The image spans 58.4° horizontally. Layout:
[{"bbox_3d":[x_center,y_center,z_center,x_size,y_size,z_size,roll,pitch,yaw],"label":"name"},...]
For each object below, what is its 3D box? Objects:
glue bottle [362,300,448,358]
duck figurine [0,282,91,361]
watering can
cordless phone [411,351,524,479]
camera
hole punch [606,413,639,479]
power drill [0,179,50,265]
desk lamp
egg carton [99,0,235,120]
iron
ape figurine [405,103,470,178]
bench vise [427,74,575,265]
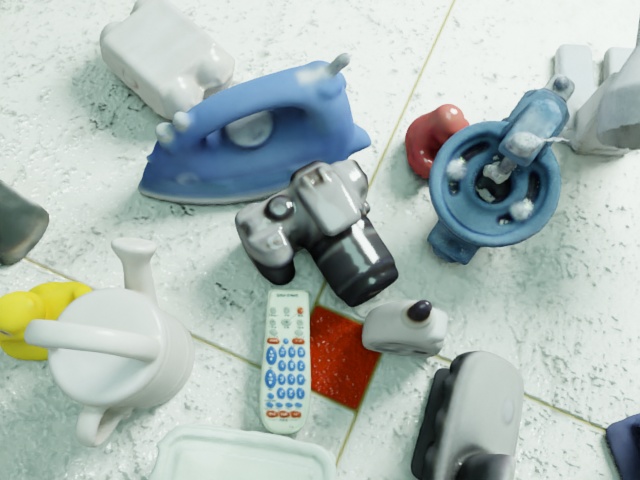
[{"bbox_3d":[0.080,0.076,0.510,0.078,0.173,0.037,9,73,3],"label":"glue bottle"},{"bbox_3d":[-0.276,0.073,0.557,0.104,0.086,0.077,-25,74,-7],"label":"duck figurine"},{"bbox_3d":[-0.180,0.085,0.496,0.101,0.194,0.173,-12,73,-3],"label":"watering can"},{"bbox_3d":[0.141,0.164,0.476,0.094,0.185,0.148,13,73,5],"label":"cordless phone"},{"bbox_3d":[0.005,0.002,0.570,0.143,0.101,0.136,-30,75,-9],"label":"camera"},{"bbox_3d":[0.333,0.199,0.514,0.101,0.091,0.108,-17,73,-5],"label":"hole punch"},{"bbox_3d":[-0.346,-0.049,0.530,0.229,0.208,0.076,31,75,9],"label":"power drill"},{"bbox_3d":[0.314,-0.160,0.561,0.118,0.213,0.203,4,73,2],"label":"desk lamp"},{"bbox_3d":[-0.175,-0.206,0.651,0.150,0.069,0.107,41,77,12],"label":"egg carton"},{"bbox_3d":[-0.079,-0.114,0.585,0.258,0.141,0.118,-20,74,-6],"label":"iron"},{"bbox_3d":[0.129,-0.111,0.610,0.078,0.092,0.076,-30,75,-8],"label":"ape figurine"},{"bbox_3d":[0.176,-0.092,0.537,0.121,0.220,0.207,17,74,6],"label":"bench vise"}]
